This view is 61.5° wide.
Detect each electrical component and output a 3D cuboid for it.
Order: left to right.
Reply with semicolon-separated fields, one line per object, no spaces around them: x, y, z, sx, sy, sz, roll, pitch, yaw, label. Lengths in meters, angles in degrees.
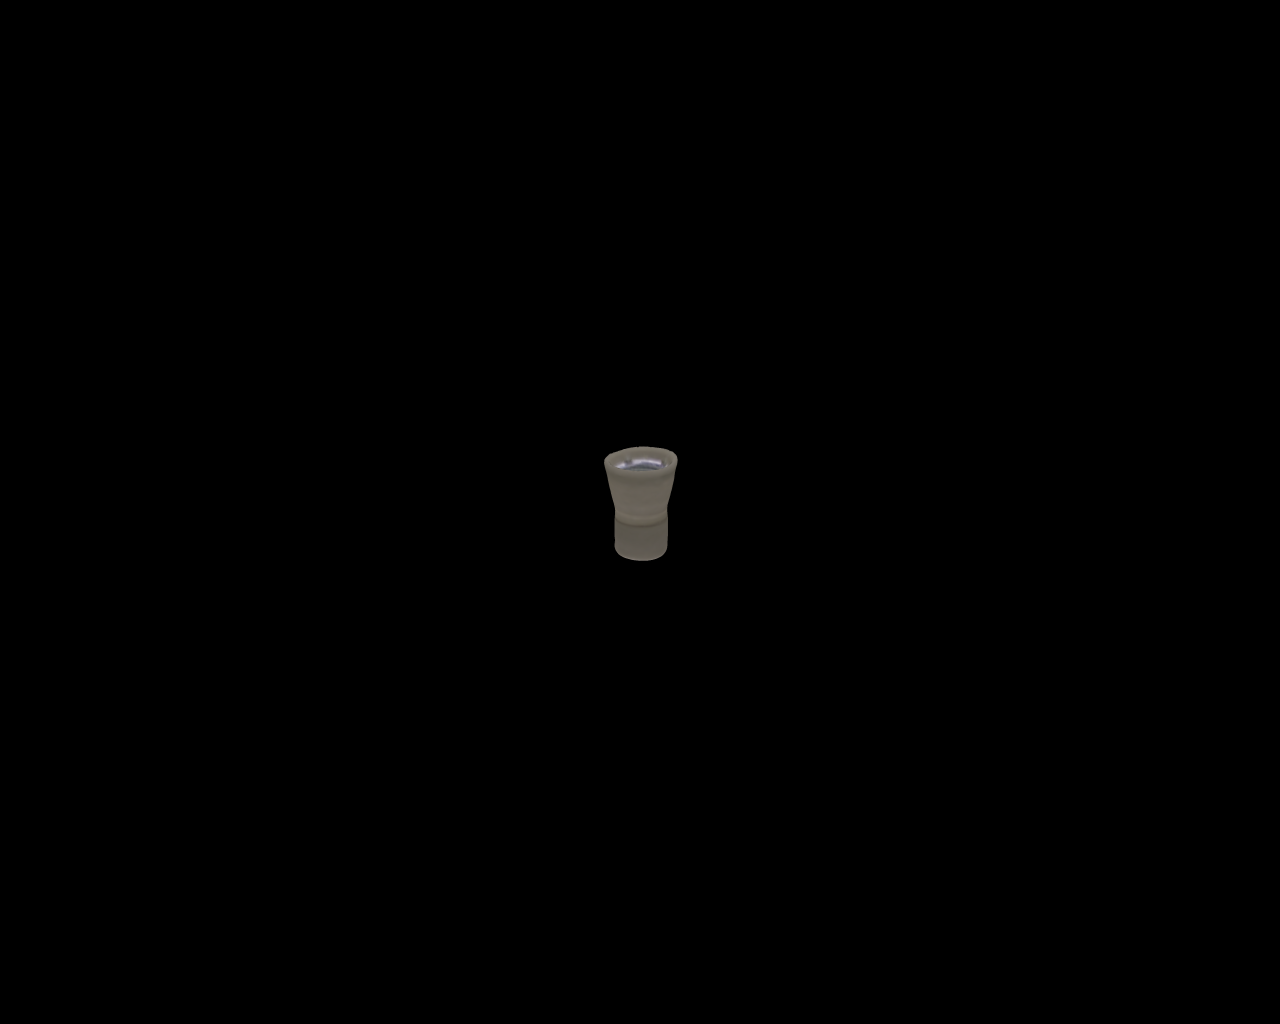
0.001;-0.003;0.650;0.044;0.065;0.044;0;24;0;electrical component
